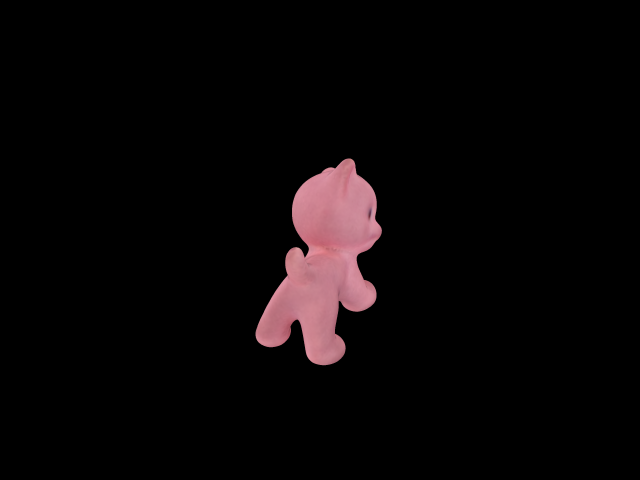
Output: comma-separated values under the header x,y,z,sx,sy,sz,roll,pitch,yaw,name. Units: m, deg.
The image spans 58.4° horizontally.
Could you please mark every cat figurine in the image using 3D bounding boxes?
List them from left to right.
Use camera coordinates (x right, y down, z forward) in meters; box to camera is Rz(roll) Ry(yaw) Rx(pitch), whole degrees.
x,y,z,sx,sy,sz,roll,pitch,yaw,name
0.004,0.001,0.400,0.067,0.118,0.128,11,32,18,cat figurine
